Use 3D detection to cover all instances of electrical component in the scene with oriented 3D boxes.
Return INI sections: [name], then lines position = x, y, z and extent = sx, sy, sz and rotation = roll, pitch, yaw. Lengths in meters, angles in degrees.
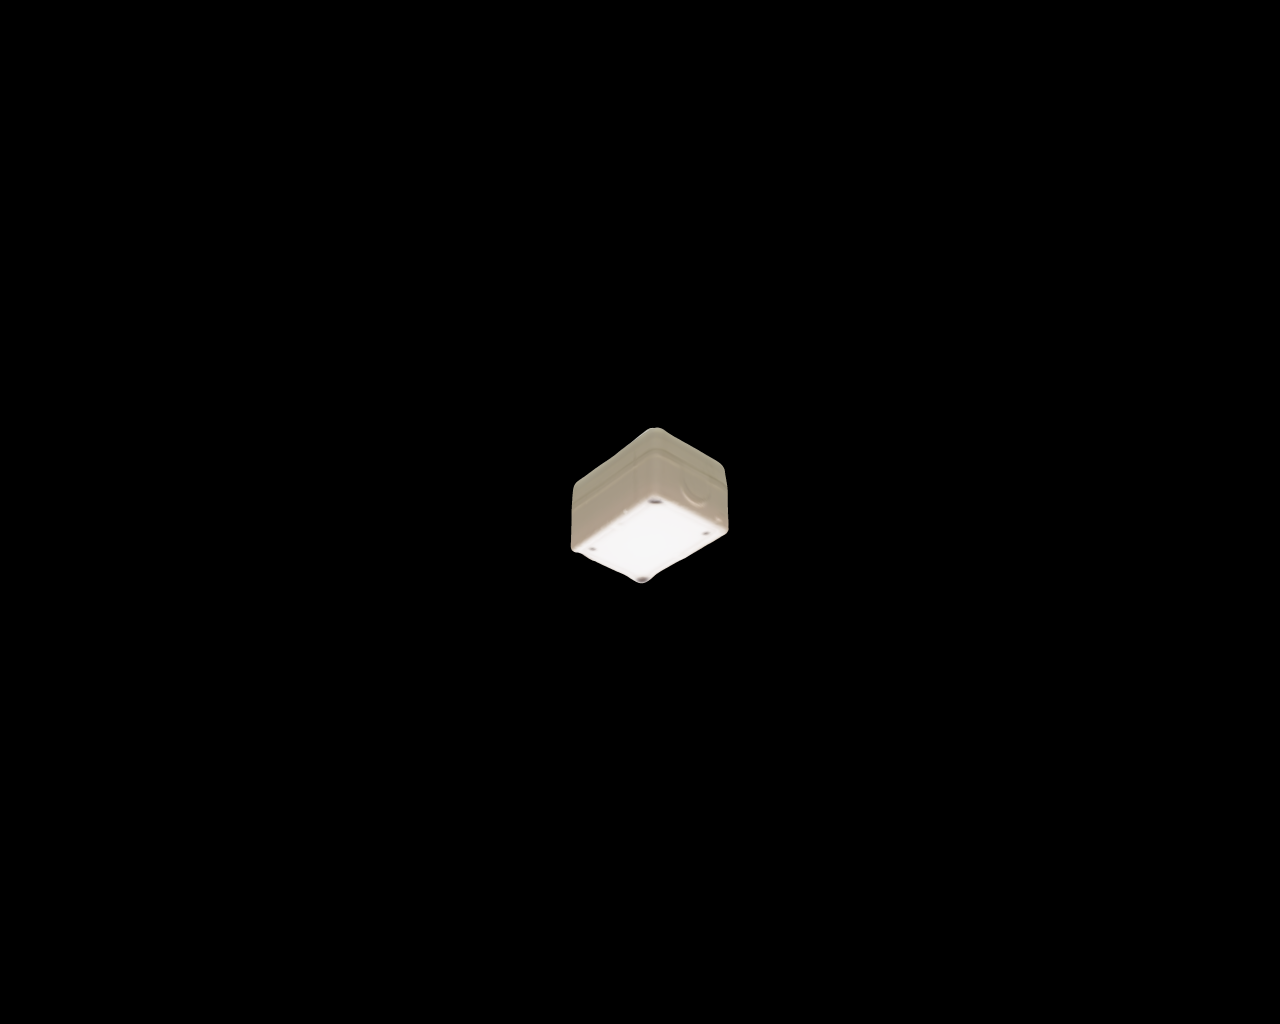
[electrical component]
position = 0.001, -0.003, 0.650
extent = 0.061, 0.061, 0.096
rotation = 27, -44, -33
